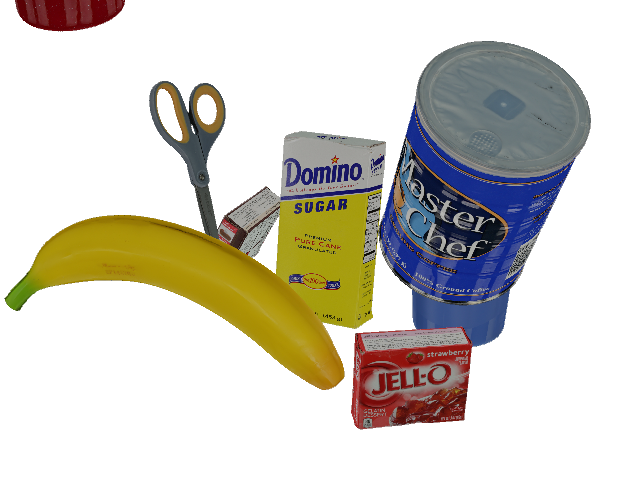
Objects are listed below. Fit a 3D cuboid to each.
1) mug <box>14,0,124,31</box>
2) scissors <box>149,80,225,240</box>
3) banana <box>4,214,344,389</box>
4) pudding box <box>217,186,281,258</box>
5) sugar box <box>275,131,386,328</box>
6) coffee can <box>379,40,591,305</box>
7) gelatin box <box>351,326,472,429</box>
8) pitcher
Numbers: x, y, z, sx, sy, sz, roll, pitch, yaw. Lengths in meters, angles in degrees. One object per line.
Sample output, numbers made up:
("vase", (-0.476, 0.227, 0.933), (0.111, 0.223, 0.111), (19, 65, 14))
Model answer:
("mug", (-0.201, -0.207, 0.788), (0.117, 0.081, 0.093), (0, 37, 1))
("scissors", (-0.118, -0.081, 1.140), (0.096, 0.202, 0.016), (-33, 13, -35))
("banana", (-0.076, 0.027, 0.599), (0.198, 0.070, 0.037), (14, 17, 7))
("pudding box", (-0.096, -0.007, 1.305), (0.039, 0.090, 0.113), (34, 31, 7))
("sugar box", (0.007, -0.011, 1.019), (0.093, 0.176, 0.048), (9, 16, 24))
("coffee can", (0.098, -0.039, 0.671), (0.102, 0.103, 0.140), (0, -36, -8))
("gelatin box", (0.070, 0.107, 0.829), (0.089, 0.073, 0.030), (-3, 28, -8))
("pitcher", (0.157, -0.001, 1.204), (0.149, 0.243, 0.145), (-5, 26, -11))
